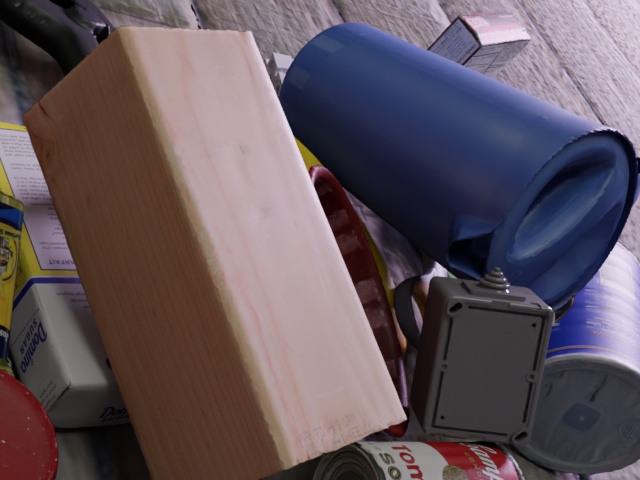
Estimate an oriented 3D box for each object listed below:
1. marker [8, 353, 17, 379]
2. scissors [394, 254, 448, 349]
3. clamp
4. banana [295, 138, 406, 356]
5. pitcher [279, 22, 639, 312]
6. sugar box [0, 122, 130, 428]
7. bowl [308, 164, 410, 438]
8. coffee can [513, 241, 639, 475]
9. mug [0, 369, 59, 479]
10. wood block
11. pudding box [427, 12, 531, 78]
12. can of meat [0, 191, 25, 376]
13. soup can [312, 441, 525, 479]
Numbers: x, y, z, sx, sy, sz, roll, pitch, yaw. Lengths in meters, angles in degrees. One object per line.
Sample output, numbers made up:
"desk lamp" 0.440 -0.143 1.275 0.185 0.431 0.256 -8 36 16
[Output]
"marker" -0.161 0.059 0.524 0.020 0.020 0.121 1 49 -41
"scissors" 0.072 0.016 0.746 0.096 0.016 0.202 39 34 -46
"clamp" -0.154 -0.133 0.726 0.210 0.036 0.164 43 19 21
"banana" 0.000 -0.008 0.715 0.198 0.037 0.069 53 32 -2
"pitcher" 0.090 -0.062 0.731 0.243 0.145 0.149 38 1 40
"sugar box" -0.131 0.016 0.577 0.093 0.048 0.176 6 48 -44
"bowl" 0.000 0.041 0.611 0.162 0.055 0.162 -18 90 -78
"coffee can" 0.178 0.075 0.736 0.102 0.103 0.140 30 35 -11
"mug" -0.164 0.102 0.418 0.117 0.082 0.093 -15 60 -50
"wood block" -0.052 0.012 0.512 0.090 0.091 0.206 -11 75 -48
"pudding box" 0.118 -0.148 0.929 0.089 0.114 0.039 -16 65 -50
"can of meat" -0.177 0.014 0.471 0.102 0.057 0.084 35 55 -66
"soup can" 0.053 0.143 0.578 0.102 0.069 0.068 8 44 -35
